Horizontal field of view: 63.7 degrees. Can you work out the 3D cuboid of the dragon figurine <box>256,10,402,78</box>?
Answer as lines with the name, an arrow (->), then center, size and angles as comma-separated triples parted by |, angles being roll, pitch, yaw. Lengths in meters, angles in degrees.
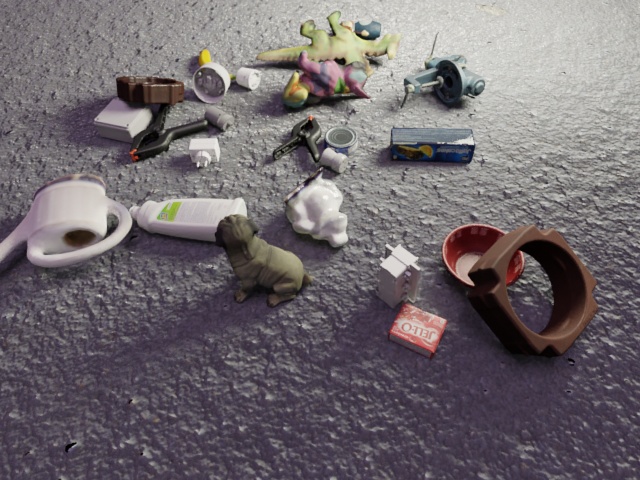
dragon figurine -> 0.043, -0.527, 1.496 | 0.411, 0.120, 0.247 | -25, 62, -7

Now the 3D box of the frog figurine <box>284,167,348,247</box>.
frog figurine -> 0.003, -0.057, 1.123 | 0.159, 0.121, 0.140 | 51, 52, -6

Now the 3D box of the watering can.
watering can -> -0.581, -0.029, 1.099 | 0.348, 0.101, 0.229 | -13, 51, -9
